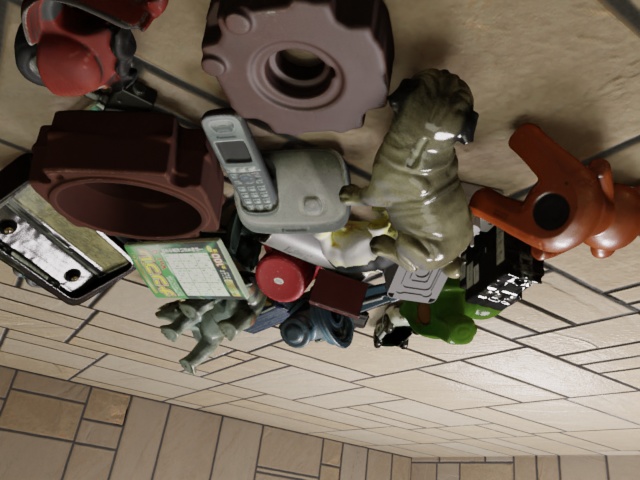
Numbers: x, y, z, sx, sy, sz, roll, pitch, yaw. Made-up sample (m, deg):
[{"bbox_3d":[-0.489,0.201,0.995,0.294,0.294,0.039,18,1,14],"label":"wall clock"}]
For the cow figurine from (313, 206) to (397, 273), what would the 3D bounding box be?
[{"bbox_3d":[0.082,0.005,0.682,0.168,0.068,0.098,-1,123,30],"label":"cow figurine"}]

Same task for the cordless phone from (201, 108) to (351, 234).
[{"bbox_3d":[-0.045,-0.088,0.617,0.147,0.089,0.184,0,147,17],"label":"cordless phone"}]

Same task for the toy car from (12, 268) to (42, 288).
[{"bbox_3d":[-0.427,0.020,0.914,0.161,0.109,0.103,14,136,-30],"label":"toy car"}]

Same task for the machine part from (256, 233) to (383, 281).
[{"bbox_3d":[-0.002,-0.002,0.770,0.243,0.079,0.079,23,149,-28],"label":"machine part"}]

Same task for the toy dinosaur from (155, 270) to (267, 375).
[{"bbox_3d":[-0.168,0.116,0.970,0.131,0.192,0.405,50,133,-9],"label":"toy dinosaur"}]

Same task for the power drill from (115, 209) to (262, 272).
[{"bbox_3d":[-0.208,-0.003,0.828,0.207,0.086,0.231,-6,149,17],"label":"power drill"}]

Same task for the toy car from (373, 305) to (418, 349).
[{"bbox_3d":[0.159,0.183,1.113,0.074,0.056,0.201,3,155,-4],"label":"toy car"}]

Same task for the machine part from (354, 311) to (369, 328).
[{"bbox_3d":[0.057,0.177,1.149,0.084,0.039,0.138,7,152,-9],"label":"machine part"}]

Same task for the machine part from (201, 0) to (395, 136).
[{"bbox_3d":[-0.017,-0.163,0.488,0.179,0.056,0.179,6,154,3],"label":"machine part"}]

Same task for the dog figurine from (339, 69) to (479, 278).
[{"bbox_3d":[0.115,-0.054,0.525,0.172,0.121,0.190,42,159,3],"label":"dog figurine"}]

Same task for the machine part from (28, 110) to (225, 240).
[{"bbox_3d":[-0.227,-0.069,0.661,0.202,0.087,0.201,0,159,-1],"label":"machine part"}]

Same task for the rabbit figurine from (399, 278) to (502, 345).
[{"bbox_3d":[0.230,0.113,0.886,0.170,0.121,0.159,-3,162,-27],"label":"rabbit figurine"}]

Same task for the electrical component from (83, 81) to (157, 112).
[{"bbox_3d":[-0.210,-0.154,0.597,0.094,0.021,0.063,25,148,-30],"label":"electrical component"}]

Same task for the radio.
[{"bbox_3d":[-0.393,-0.006,0.795,0.131,0.073,0.229,-35,137,-3],"label":"radio"}]

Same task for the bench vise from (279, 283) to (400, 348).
[{"bbox_3d":[0.045,0.107,0.893,0.241,0.129,0.223,-20,173,23],"label":"bench vise"}]

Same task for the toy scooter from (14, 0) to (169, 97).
[{"bbox_3d":[-0.200,-0.191,0.470,0.135,0.075,0.183,11,148,-9],"label":"toy scooter"}]

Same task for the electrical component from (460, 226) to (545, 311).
[{"bbox_3d":[0.238,0.026,0.718,0.058,0.115,0.134,17,152,-8],"label":"electrical component"}]

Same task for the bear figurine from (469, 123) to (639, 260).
[{"bbox_3d":[0.283,-0.045,0.600,0.196,0.132,0.120,-6,131,-45],"label":"bear figurine"}]

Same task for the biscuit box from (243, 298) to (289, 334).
[{"bbox_3d":[-0.113,0.140,1.098,0.063,0.059,0.203,22,150,-28],"label":"biscuit box"}]
